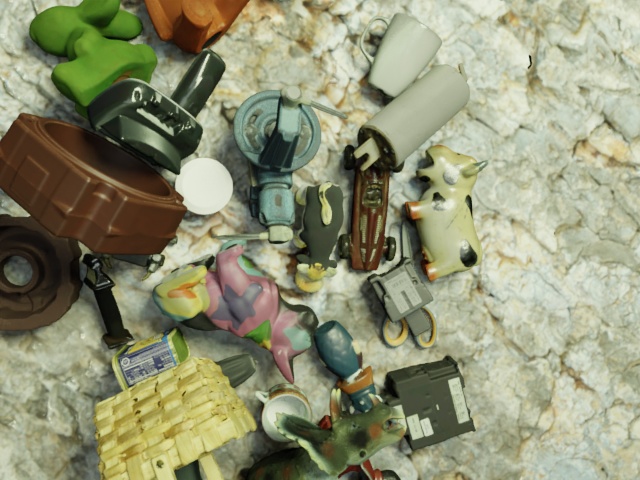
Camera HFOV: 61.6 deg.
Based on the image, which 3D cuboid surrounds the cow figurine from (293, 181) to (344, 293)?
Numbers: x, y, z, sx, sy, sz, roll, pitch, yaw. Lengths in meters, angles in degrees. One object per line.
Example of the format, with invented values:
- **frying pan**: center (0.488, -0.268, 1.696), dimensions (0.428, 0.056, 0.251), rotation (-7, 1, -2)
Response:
- **cow figurine**: center (0.000, -0.001, 0.784), dimensions (0.068, 0.098, 0.167), rotation (4, 93, -12)

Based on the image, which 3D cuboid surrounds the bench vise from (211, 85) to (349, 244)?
- **bench vise**: center (-0.057, -0.114, 0.709), dimensions (0.129, 0.240, 0.223), rotation (11, 73, -11)

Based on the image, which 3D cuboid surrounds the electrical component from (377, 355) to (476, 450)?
- **electrical component**: center (0.160, 0.253, 0.833), dimensions (0.134, 0.058, 0.114), rotation (-13, 93, -4)

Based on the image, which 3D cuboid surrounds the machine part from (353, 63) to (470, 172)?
- **machine part**: center (0.136, -0.176, 0.773), dimensions (0.243, 0.079, 0.079), rotation (-42, 96, -22)

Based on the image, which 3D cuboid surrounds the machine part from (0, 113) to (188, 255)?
- **machine part**: center (-0.286, -0.070, 0.685), dimensions (0.201, 0.201, 0.087), rotation (36, 97, 16)

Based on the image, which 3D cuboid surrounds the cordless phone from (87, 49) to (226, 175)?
- **cordless phone**: center (-0.207, -0.196, 0.729), dimensions (0.089, 0.146, 0.184), rotation (28, 86, 36)

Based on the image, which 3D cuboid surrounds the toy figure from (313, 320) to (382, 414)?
- **toy figure**: center (0.046, 0.196, 0.819), dimensions (0.058, 0.064, 0.154), rotation (-38, 103, -40)

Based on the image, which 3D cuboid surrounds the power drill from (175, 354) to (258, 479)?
- **power drill**: center (-0.181, 0.293, 0.794), dimensions (0.232, 0.086, 0.207), rotation (-15, 98, -3)

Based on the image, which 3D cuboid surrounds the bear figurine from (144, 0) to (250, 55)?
- **bear figurine**: center (-0.205, -0.360, 0.735), dimensions (0.120, 0.132, 0.195), rotation (-44, 101, -30)

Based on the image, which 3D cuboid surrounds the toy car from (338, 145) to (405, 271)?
- **toy car**: center (0.076, -0.053, 0.812), dimensions (0.089, 0.053, 0.202), rotation (4, 92, -8)

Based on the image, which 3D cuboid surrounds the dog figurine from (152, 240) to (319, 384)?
- **dog figurine**: center (-0.112, 0.115, 0.778), dimensions (0.191, 0.108, 0.219), rotation (-29, 98, -3)

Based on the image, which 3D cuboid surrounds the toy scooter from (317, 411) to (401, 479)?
- **toy scooter**: center (0.032, 0.359, 0.821), dimensions (0.135, 0.075, 0.183), rotation (-36, 98, 3)

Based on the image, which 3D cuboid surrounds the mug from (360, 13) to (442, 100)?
- **mug**: center (0.107, -0.269, 0.788), dimensions (0.109, 0.081, 0.107), rotation (28, 100, -10)

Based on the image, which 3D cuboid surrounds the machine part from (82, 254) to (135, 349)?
- **machine part**: center (-0.311, 0.087, 0.778), dimensions (0.039, 0.084, 0.138), rotation (-23, 106, -35)

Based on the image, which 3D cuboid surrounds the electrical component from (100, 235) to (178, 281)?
- **electrical component**: center (-0.270, 0.012, 0.786), dimensions (0.102, 0.045, 0.078), rotation (23, 93, -6)

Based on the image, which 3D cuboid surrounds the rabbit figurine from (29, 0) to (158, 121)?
- **rabbit figurine**: center (-0.320, -0.267, 0.734), dimensions (0.170, 0.121, 0.159), rotation (42, 88, 9)

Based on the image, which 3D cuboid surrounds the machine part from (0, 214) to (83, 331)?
- **machine part**: center (-0.430, 0.044, 0.769), dimensions (0.179, 0.056, 0.179), rotation (0, 94, -6)

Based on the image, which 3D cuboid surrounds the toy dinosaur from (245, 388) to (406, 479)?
- **toy dinosaur**: center (-0.046, 0.362, 0.756), dimensions (0.404, 0.131, 0.192), rotation (-47, 64, 31)

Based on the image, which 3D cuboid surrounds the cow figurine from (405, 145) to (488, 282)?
- **cow figurine**: center (0.195, -0.047, 0.806), dimensions (0.127, 0.085, 0.194), rotation (-14, 92, 2)

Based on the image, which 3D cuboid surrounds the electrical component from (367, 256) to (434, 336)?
- **electrical component**: center (0.128, 0.092, 0.809), dimensions (0.075, 0.048, 0.119), rotation (-26, 91, 0)
